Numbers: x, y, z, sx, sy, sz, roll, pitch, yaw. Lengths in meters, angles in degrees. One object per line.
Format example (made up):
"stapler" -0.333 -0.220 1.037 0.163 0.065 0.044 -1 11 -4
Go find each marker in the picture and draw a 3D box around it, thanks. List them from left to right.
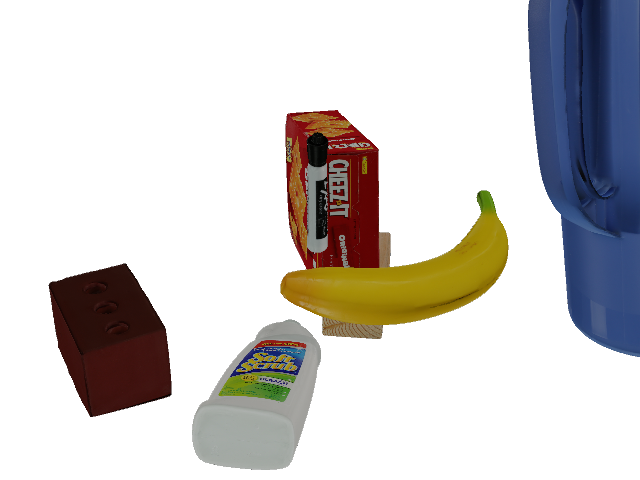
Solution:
"marker" -0.003 -0.042 0.944 0.020 0.121 0.020 0 38 0

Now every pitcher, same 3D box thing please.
"pitcher" 0.177 -0.060 0.558 0.149 0.243 0.145 -4 22 4

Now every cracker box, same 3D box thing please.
"cracker box" 0.010 -0.043 1.173 0.072 0.164 0.214 -5 18 -8

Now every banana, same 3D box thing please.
"banana" 0.065 0.022 0.715 0.197 0.037 0.070 -21 52 -37

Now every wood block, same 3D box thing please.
"wood block" 0.058 0.064 1.646 0.091 0.090 0.206 3 23 5

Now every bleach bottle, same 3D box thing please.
"bleach bottle" -0.057 0.145 1.112 0.102 0.068 0.250 6 20 5

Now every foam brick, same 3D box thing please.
"foam brick" -0.130 0.060 0.655 0.052 0.051 0.078 -14 36 -23
